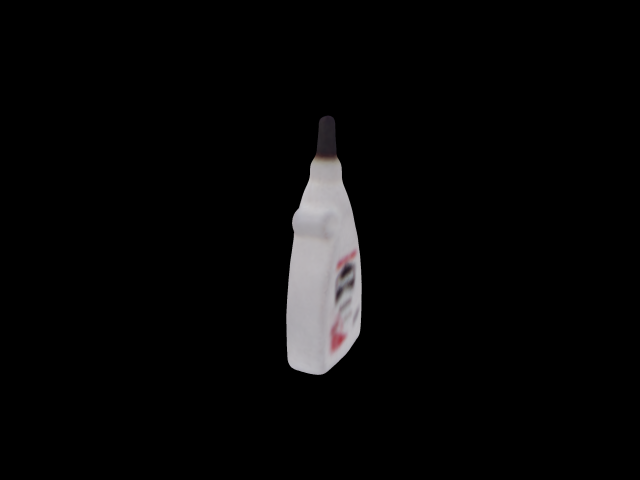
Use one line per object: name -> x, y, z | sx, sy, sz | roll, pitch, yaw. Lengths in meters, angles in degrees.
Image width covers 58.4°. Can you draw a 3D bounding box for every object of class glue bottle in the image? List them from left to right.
glue bottle -> 0.004, 0.001, 0.400 | 0.037, 0.173, 0.078 | 7, 20, 21
